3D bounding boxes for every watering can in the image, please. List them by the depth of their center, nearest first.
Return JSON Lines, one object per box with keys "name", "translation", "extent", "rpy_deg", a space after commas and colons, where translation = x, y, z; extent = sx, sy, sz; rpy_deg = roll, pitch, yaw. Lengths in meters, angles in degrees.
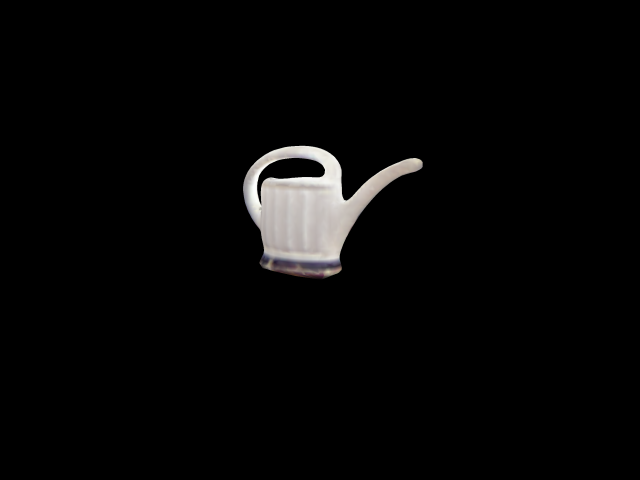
{"name": "watering can", "translation": [0.003, -0.043, 0.850], "extent": [0.348, 0.223, 0.104], "rpy_deg": [6, 10, 35]}
